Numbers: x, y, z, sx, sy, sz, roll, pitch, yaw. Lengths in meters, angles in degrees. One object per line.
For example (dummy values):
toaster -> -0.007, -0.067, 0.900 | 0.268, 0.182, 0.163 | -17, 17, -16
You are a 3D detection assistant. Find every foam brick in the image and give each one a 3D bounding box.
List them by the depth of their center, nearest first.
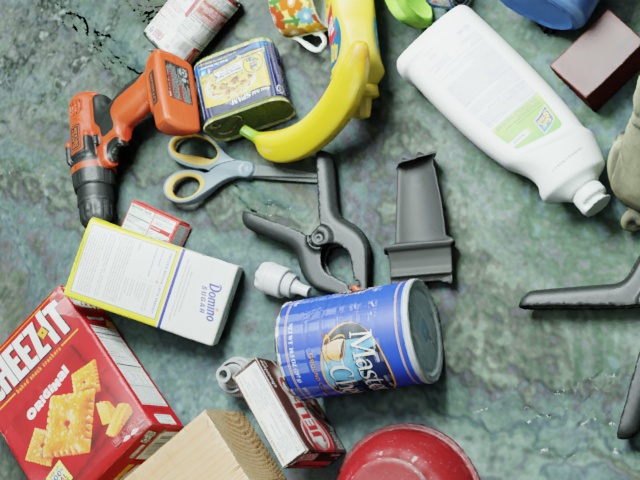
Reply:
foam brick -> 0.273, -0.173, 1.037 | 0.078, 0.051, 0.053 | -44, 66, 11

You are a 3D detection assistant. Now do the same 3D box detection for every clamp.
clamp -> 0.309, 0.071, 0.978 | 0.210, 0.036, 0.164 | -33, 68, 14
clamp -> -0.007, 0.001, 1.136 | 0.120, 0.039, 0.171 | -33, 68, 18

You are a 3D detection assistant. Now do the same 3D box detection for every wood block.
wood block -> -0.151, 0.276, 1.116 | 0.206, 0.090, 0.091 | -41, 67, 11

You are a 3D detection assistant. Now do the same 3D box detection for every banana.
banana -> -0.007, -0.131, 1.116 | 0.198, 0.037, 0.069 | -31, 101, 38

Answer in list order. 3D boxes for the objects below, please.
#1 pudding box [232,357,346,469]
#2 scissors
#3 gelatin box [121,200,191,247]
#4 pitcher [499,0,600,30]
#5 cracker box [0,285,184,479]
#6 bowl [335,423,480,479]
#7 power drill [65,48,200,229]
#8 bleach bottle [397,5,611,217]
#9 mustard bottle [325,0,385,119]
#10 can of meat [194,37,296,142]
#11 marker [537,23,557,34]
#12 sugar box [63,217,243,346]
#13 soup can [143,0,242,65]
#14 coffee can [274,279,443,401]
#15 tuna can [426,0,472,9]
pudding box -> -0.031, 0.177, 1.081 | 0.039, 0.090, 0.113 | -40, 65, 13
scissors -> -0.097, -0.063, 1.199 | 0.202, 0.016, 0.096 | 24, 83, 25
gelatin box -> -0.198, 0.008, 1.227 | 0.073, 0.030, 0.089 | 24, 90, 28
pitcher -> 0.270, -0.326, 1.022 | 0.243, 0.144, 0.149 | -62, 30, 0
cracker box -> -0.278, 0.183, 1.203 | 0.164, 0.072, 0.214 | -45, 64, 10
bowl -> 0.076, 0.258, 1.036 | 0.162, 0.055, 0.162 | -5, 77, 23
power drill -> -0.220, -0.117, 1.220 | 0.188, 0.057, 0.184 | -27, 63, 33
bleach bottle -> 0.187, -0.116, 1.049 | 0.103, 0.068, 0.251 | -42, 63, 11
mustard bottle -> 0.034, -0.224, 1.130 | 0.058, 0.096, 0.191 | -6, 89, -6
can of meat -> -0.086, -0.169, 1.194 | 0.102, 0.057, 0.084 | -18, 70, 12
marker -> 0.208, -0.259, 1.103 | 0.020, 0.020, 0.121 | -37, 67, 13
sugar box -> -0.182, 0.046, 1.173 | 0.176, 0.048, 0.093 | 19, 89, 4
soup can -> -0.148, -0.258, 1.238 | 0.102, 0.068, 0.068 | -48, 65, 9
coffee can -> 0.040, 0.100, 1.058 | 0.140, 0.102, 0.103 | -11, 75, 22
tuna can -> 0.135, -0.282, 1.104 | 0.034, 0.086, 0.086 | 10, 84, 27
